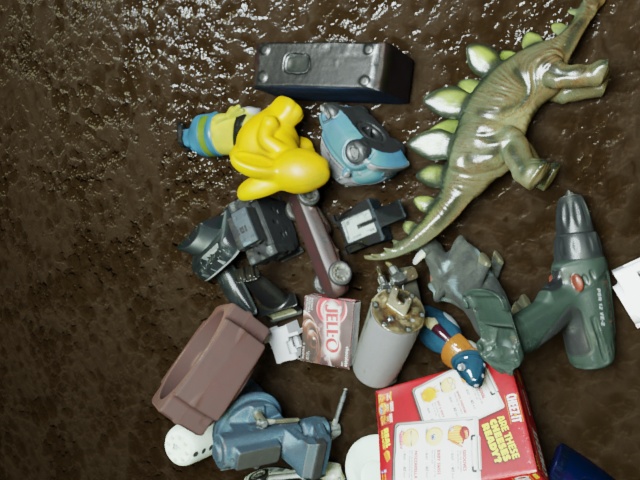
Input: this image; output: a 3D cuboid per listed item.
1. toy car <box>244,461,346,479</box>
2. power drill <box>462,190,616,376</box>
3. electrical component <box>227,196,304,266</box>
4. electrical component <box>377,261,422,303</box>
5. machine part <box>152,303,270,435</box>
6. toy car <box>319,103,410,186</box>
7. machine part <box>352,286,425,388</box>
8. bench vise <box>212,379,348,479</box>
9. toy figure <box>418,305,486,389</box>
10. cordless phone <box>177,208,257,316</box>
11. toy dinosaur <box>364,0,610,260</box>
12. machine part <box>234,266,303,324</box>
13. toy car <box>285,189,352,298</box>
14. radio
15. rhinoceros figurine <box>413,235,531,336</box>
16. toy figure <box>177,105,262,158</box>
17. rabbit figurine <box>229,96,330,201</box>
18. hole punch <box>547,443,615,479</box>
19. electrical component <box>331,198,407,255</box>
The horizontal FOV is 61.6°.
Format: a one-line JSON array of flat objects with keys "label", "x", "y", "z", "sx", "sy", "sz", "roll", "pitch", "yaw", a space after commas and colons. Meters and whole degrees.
[{"label": "toy car", "x": -0.045, "y": 0.427, "z": 0.924, "sx": 0.202, "sy": 0.056, "sz": 0.073, "roll": -19, "pitch": 90, "yaw": 26}, {"label": "power drill", "x": 0.286, "y": 0.067, "z": 0.690, "sx": 0.086, "sy": 0.207, "sz": 0.232, "roll": -11, "pitch": 95, "yaw": 61}, {"label": "electrical component", "x": -0.093, "y": -0.018, "z": 0.890, "sx": 0.058, "sy": 0.134, "sz": 0.115, "roll": -29, "pitch": 80, "yaw": 22}, {"label": "electrical component", "x": 0.118, "y": 0.071, "z": 0.813, "sx": 0.045, "sy": 0.102, "sz": 0.078, "roll": -6, "pitch": 81, "yaw": -10}, {"label": "machine part", "x": -0.179, "y": 0.208, "z": 0.886, "sx": 0.087, "sy": 0.201, "sz": 0.201, "roll": 40, "pitch": 68, "yaw": -13}, {"label": "toy car", "x": 0.051, "y": -0.138, "z": 0.838, "sx": 0.162, "sy": 0.109, "sz": 0.103, "roll": 52, "pitch": 129, "yaw": 25}, {"label": "machine part", "x": 0.097, "y": 0.148, "z": 0.788, "sx": 0.079, "sy": 0.079, "sz": 0.243, "roll": 35, "pitch": 143, "yaw": 21}, {"label": "bench vise", "x": -0.088, "y": 0.295, "z": 0.894, "sx": 0.241, "sy": 0.223, "sz": 0.128, "roll": 30, "pitch": 126, "yaw": 55}, {"label": "toy figure", "x": 0.186, "y": 0.148, "z": 0.765, "sx": 0.057, "sy": 0.064, "sz": 0.155, "roll": -65, "pitch": 33, "yaw": 14}, {"label": "cordless phone", "x": -0.154, "y": 0.050, "z": 0.943, "sx": 0.146, "sy": 0.089, "sz": 0.184, "roll": -35, "pitch": 86, "yaw": 45}, {"label": "toy dinosaur", "x": 0.235, "y": -0.141, "z": 0.743, "sx": 0.199, "sy": 0.105, "sz": 0.471, "roll": 34, "pitch": 94, "yaw": 29}, {"label": "machine part", "x": -0.088, "y": 0.093, "z": 0.906, "sx": 0.084, "sy": 0.138, "sz": 0.039, "roll": -19, "pitch": 40, "yaw": 29}, {"label": "toy car", "x": -0.002, "y": -0.003, "z": 0.877, "sx": 0.089, "sy": 0.053, "sz": 0.202, "roll": 130, "pitch": 121, "yaw": -67}, {"label": "radio", "x": 0.017, "y": -0.257, "z": 0.831, "sx": 0.230, "sy": 0.131, "sz": 0.073, "roll": 8, "pitch": 97, "yaw": 26}, {"label": "rhinoceros figurine", "x": 0.216, "y": 0.063, "z": 0.782, "sx": 0.112, "sy": 0.073, "sz": 0.190, "roll": -46, "pitch": 74, "yaw": 31}, {"label": "toy figure", "x": -0.167, "y": -0.184, "z": 0.953, "sx": 0.180, "sy": 0.082, "sz": 0.089, "roll": -6, "pitch": 100, "yaw": 21}, {"label": "rabbit figurine", "x": -0.060, "y": -0.128, "z": 0.824, "sx": 0.173, "sy": 0.162, "sz": 0.121, "roll": 43, "pitch": 148, "yaw": 39}, {"label": "hole punch", "x": 0.341, "y": 0.344, "z": 0.705, "sx": 0.142, "sy": 0.115, "sz": 0.092, "roll": 38, "pitch": 99, "yaw": 20}, {"label": "electrical component", "x": 0.083, "y": -0.029, "z": 0.852, "sx": 0.119, "sy": 0.047, "sz": 0.075, "roll": -27, "pitch": 80, "yaw": 24}]
